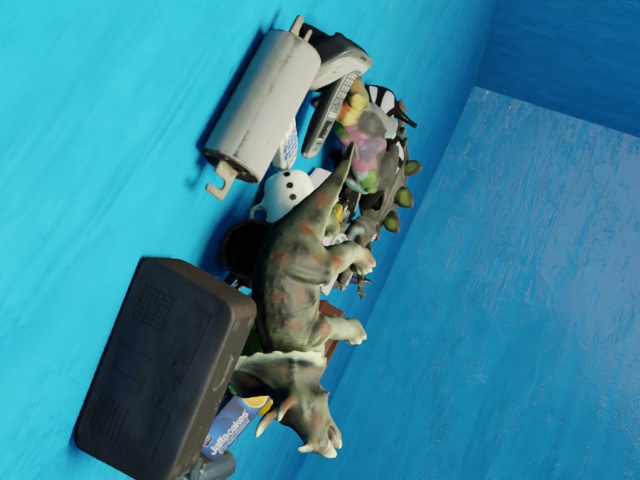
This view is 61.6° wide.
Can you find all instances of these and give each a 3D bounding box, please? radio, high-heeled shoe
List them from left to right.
[{"bbox_3d":[-0.171,0.145,0.603,0.229,0.131,0.073,-68,164,4],"label":"radio"},{"bbox_3d":[0.100,-0.193,1.078,0.248,0.145,0.086,-61,-172,-16],"label":"high-heeled shoe"}]

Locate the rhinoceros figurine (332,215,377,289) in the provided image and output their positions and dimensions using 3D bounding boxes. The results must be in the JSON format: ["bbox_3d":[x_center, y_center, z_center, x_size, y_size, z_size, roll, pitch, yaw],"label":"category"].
[{"bbox_3d":[0.062,0.021,1.109,0.190,0.073,0.112,-57,162,-31],"label":"rhinoceros figurine"}]

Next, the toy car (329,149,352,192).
[{"bbox_3d":[0.080,-0.164,1.139,0.202,0.053,0.089,-39,111,-61],"label":"toy car"}]

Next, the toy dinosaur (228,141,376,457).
[{"bbox_3d":[-0.030,0.059,0.694,0.192,0.131,0.404,6,83,-52],"label":"toy dinosaur"}]

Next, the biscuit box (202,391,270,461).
[{"bbox_3d":[-0.130,0.260,0.882,0.202,0.059,0.063,-48,-156,-17],"label":"biscuit box"}]

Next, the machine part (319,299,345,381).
[{"bbox_3d":[-0.027,0.228,1.070,0.201,0.087,0.201,-60,170,-23],"label":"machine part"}]

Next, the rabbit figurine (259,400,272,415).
[{"bbox_3d":[-0.088,0.327,1.209,0.173,0.162,0.122,-45,173,-13],"label":"rabbit figurine"}]

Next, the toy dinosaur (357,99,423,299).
[{"bbox_3d":[0.142,-0.100,1.272,0.199,0.105,0.470,-148,-110,-73],"label":"toy dinosaur"}]

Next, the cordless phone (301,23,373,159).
[{"bbox_3d":[-0.003,-0.207,0.788,0.184,0.089,0.146,-67,167,16],"label":"cordless phone"}]

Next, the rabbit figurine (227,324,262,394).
[{"bbox_3d":[-0.125,0.161,0.818,0.159,0.121,0.170,-65,165,19],"label":"rabbit figurine"}]

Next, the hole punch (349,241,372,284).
[{"bbox_3d":[0.070,0.042,1.355,0.092,0.142,0.116,97,7,-52],"label":"hole punch"}]

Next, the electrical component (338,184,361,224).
[{"bbox_3d":[0.046,-0.085,1.204,0.134,0.058,0.114,-45,152,-56],"label":"electrical component"}]

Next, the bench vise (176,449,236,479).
[{"bbox_3d":[-0.233,0.446,0.879,0.223,0.129,0.240,2,106,-72],"label":"bench vise"}]

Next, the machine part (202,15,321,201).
[{"bbox_3d":[-0.067,-0.156,0.633,0.079,0.079,0.243,63,50,-72],"label":"machine part"}]

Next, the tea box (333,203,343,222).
[{"bbox_3d":[-0.002,-0.003,1.126,0.098,0.068,0.169,-59,163,-29],"label":"tea box"}]

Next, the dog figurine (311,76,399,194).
[{"bbox_3d":[0.063,-0.190,0.951,0.219,0.109,0.191,20,69,-66],"label":"dog figurine"}]
